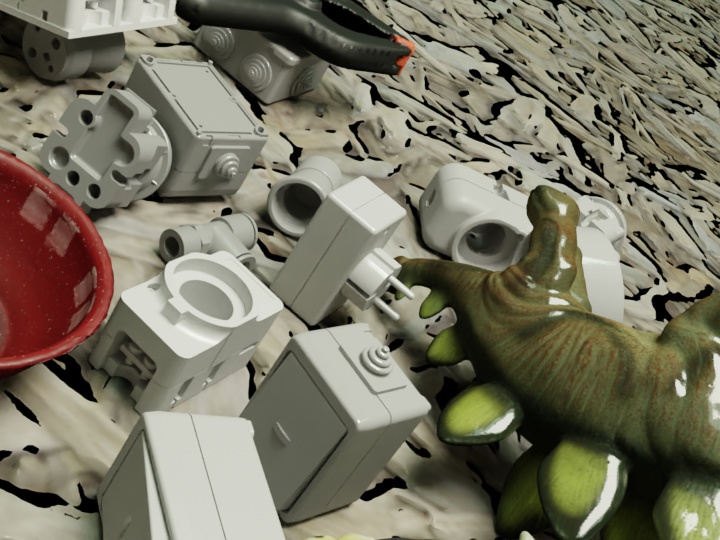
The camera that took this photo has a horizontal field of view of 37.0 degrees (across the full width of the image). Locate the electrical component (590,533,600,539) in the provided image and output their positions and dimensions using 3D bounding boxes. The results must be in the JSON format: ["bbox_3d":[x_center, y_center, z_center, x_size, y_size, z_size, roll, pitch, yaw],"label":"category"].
[{"bbox_3d":[0.143,0.119,0.673,0.076,0.047,0.083,33,31,-1],"label":"electrical component"}]

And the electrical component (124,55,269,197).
[{"bbox_3d":[-0.110,-0.087,0.705,0.062,0.061,0.096,-6,49,-47],"label":"electrical component"}]

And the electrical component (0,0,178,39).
[{"bbox_3d":[-0.225,-0.219,0.726,0.186,0.060,0.105,25,27,22],"label":"electrical component"}]

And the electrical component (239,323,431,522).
[{"bbox_3d":[-0.016,0.073,0.542,0.061,0.096,0.061,-6,50,-47],"label":"electrical component"}]

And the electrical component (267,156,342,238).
[{"bbox_3d":[-0.035,-0.055,0.752,0.044,0.044,0.065,32,27,-3],"label":"electrical component"}]

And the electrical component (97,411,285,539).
[{"bbox_3d":[-0.079,0.107,0.471,0.061,0.061,0.096,10,38,-34],"label":"electrical component"}]

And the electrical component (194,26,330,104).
[{"bbox_3d":[-0.076,-0.185,0.883,0.100,0.048,0.100,40,32,10],"label":"electrical component"}]

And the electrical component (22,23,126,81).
[{"bbox_3d":[-0.195,-0.153,0.733,0.045,0.045,0.055,43,33,14],"label":"electrical component"}]

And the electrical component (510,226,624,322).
[{"bbox_3d":[0.150,0.016,0.776,0.064,0.099,0.099,10,38,-24],"label":"electrical component"}]

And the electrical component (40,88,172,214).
[{"bbox_3d":[-0.147,-0.069,0.641,0.058,0.078,0.057,39,13,8],"label":"electrical component"}]

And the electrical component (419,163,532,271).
[{"bbox_3d":[0.096,-0.033,0.829,0.095,0.053,0.059,23,33,-17],"label":"electrical component"}]

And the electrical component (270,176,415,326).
[{"bbox_3d":[0.000,0.000,0.668,0.076,0.083,0.047,40,32,10],"label":"electrical component"}]

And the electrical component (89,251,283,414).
[{"bbox_3d":[-0.089,0.029,0.572,0.050,0.055,0.089,42,32,13],"label":"electrical component"}]

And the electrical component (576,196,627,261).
[{"bbox_3d":[0.191,-0.031,0.912,0.078,0.058,0.057,45,36,18],"label":"electrical component"}]
